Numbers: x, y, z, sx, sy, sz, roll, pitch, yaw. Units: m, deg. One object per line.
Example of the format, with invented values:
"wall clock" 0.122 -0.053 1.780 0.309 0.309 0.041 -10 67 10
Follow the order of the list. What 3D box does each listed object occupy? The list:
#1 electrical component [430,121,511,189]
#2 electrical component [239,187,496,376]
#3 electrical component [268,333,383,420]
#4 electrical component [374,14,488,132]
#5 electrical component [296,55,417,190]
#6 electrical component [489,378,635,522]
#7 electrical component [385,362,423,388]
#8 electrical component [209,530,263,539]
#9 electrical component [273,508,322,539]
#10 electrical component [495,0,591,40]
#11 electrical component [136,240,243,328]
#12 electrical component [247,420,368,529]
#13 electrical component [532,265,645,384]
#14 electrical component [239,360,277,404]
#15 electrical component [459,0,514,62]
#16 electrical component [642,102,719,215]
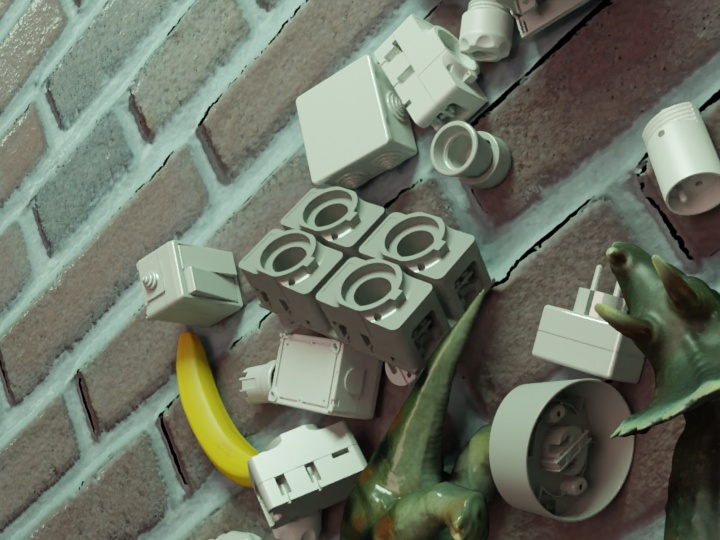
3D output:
"electrical component" 0.090 -0.091 0.862 0.045 0.055 0.045 -9 76 38
"electrical component" 0.000 0.000 0.879 0.186 0.060 0.105 20 58 42
"electrical component" -0.031 0.091 0.926 0.096 0.061 0.061 4 82 47
"electrical component" 0.062 -0.166 0.903 0.056 0.050 0.089 -42 58 25
"electrical component" -0.002 -0.127 0.949 0.100 0.048 0.099 -26 66 33
"electrical component" 0.139 0.125 0.754 0.064 0.099 0.099 -3 79 45
"electrical component" 0.048 0.078 0.869 0.040 0.046 0.040 -9 76 38
"electrical component" -0.116 0.254 0.977 0.061 0.035 0.035 -3 79 42
"electrical component" -0.054 0.202 0.930 0.043 0.043 0.062 -7 76 38
"electrical component" 0.159 -0.246 0.831 0.121 0.063 0.078 -28 64 32
"electrical component" -0.164 0.012 1.023 0.061 0.096 0.061 -29 65 32
"electrical component" -0.044 0.167 0.896 0.050 0.089 0.055 92 153 -57
"electrical component" 0.172 0.035 0.775 0.066 0.047 0.076 16 91 40
"electrical component" -0.082 0.103 0.977 0.046 0.040 0.040 -13 73 43
"electrical component" 0.105 -0.205 0.881 0.043 0.043 0.062 0 80 39
"electrical component" 0.226 -0.083 0.755 0.043 0.043 0.081 -33 44 30
